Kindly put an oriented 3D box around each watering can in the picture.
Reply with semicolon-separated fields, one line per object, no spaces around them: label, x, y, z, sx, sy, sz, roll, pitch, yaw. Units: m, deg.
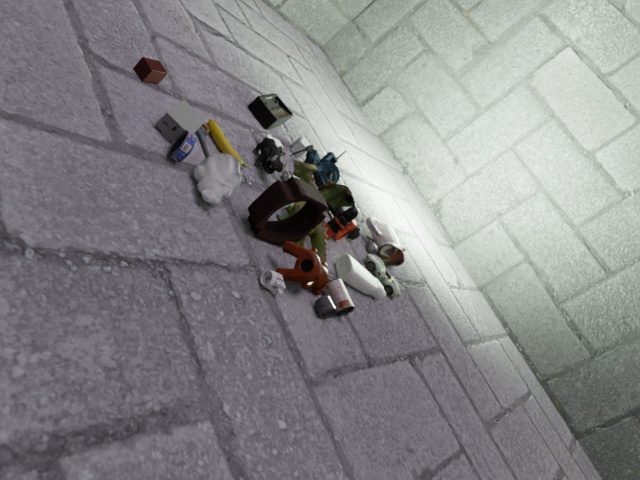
watering can;0.318;0.025;2.286;0.343;0.103;0.230;37;27;-39

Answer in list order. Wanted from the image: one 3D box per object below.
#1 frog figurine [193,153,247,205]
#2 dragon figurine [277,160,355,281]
frog figurine;-0.285;-0.167;1.401;0.138;0.120;0.162;21;30;10
dragon figurine;0.005;-0.084;1.676;0.415;0.241;0.122;58;17;19
